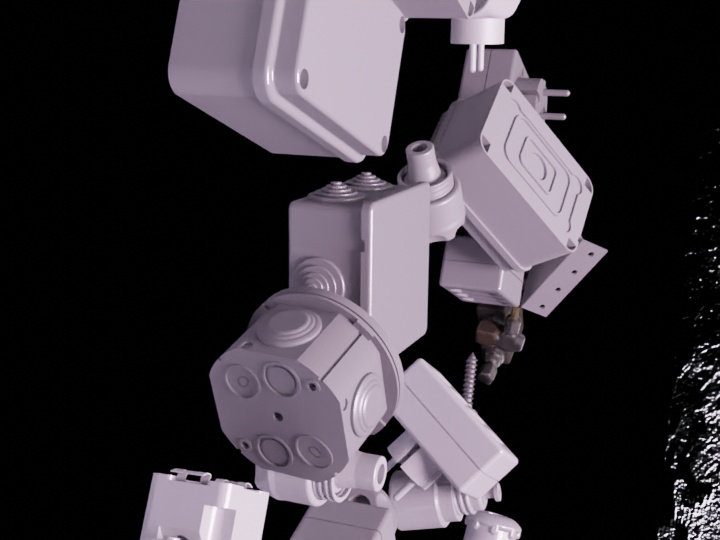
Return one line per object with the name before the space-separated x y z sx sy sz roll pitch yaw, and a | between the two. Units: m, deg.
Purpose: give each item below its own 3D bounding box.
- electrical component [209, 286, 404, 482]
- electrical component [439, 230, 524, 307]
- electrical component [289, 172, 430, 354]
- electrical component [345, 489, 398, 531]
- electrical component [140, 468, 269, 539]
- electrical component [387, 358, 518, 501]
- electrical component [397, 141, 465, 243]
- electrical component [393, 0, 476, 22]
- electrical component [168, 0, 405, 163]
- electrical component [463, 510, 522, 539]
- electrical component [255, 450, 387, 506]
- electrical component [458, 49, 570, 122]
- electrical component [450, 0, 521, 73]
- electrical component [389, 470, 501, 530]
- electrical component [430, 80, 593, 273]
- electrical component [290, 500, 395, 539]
electrical component | -0.025 0.052 0.489 0.051 0.080 0.080 -47 138 -48
electrical component | 0.096 -0.017 0.811 0.066 0.047 0.076 31 67 -66
electrical component | 0.000 0.000 0.576 0.100 0.048 0.099 -28 121 -64
electrical component | 0.007 0.152 0.651 0.061 0.035 0.035 60 41 -58
electrical component | -0.067 0.118 0.450 0.081 0.042 0.063 41 55 -65
electrical component | 0.043 0.115 0.692 0.076 0.083 0.047 -43 153 2
electrical component | 0.042 -0.051 0.675 0.043 0.043 0.062 -61 147 -44
electrical component | 0.025 -0.190 0.579 0.113 0.057 0.078 34 65 -65
electrical component | -0.027 -0.098 0.473 0.113 0.057 0.078 25 73 -67
electrical component | 0.107 0.236 0.909 0.048 0.048 0.062 31 73 -66
electrical component | -0.018 0.097 0.537 0.043 0.062 0.043 6 90 -68
electrical component | 0.115 -0.123 0.792 0.047 0.077 0.065 41 57 -64
electrical component | 0.080 -0.175 0.735 0.077 0.044 0.079 -29 122 -64
electrical component | 0.055 0.152 0.720 0.040 0.078 0.040 -9 90 -72
electrical component | 0.101 -0.062 0.739 0.113 0.057 0.078 46 46 -24
electrical component | -0.014 0.176 0.588 0.076 0.047 0.065 -54 143 -52
